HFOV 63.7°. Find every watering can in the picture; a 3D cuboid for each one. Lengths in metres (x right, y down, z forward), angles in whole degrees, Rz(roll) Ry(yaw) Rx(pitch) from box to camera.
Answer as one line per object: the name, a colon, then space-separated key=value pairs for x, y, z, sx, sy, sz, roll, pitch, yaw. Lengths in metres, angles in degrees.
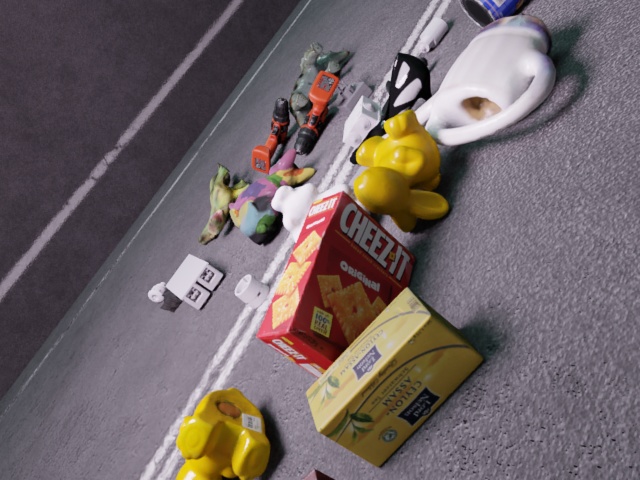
watering can: x=0.233 y=-0.240 z=0.836 sx=0.227 sy=0.103 sz=0.347 roll=-56 pitch=26 yaw=-16

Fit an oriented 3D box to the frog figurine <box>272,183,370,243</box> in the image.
frog figurine: x=0.003 y=-0.044 z=0.880 sx=0.137 sy=0.157 sz=0.125 roll=-47 pitch=26 yaw=9

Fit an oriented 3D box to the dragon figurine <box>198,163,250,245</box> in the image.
dragon figurine: x=-0.320 y=-0.103 z=1.582 sx=0.243 sy=0.121 sz=0.412 roll=-60 pitch=17 yaw=-2
